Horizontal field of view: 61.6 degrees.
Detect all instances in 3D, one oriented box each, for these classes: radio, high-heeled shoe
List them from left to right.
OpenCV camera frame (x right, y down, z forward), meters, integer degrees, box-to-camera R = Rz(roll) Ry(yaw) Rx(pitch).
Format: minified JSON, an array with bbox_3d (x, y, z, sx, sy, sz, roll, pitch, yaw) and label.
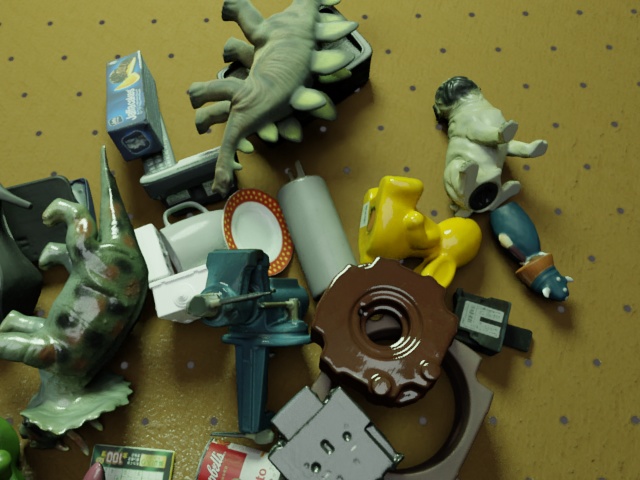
[{"bbox_3d":[-0.460,0.018,0.724,0.145,0.086,0.248,18,106,6],"label":"high-heeled shoe"},{"bbox_3d":[-0.035,-0.262,0.860,0.229,0.073,0.131,-37,73,-10],"label":"radio"}]

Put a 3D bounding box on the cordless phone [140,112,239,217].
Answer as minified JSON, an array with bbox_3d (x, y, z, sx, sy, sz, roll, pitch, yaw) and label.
[{"bbox_3d":[-0.209,-0.141,0.824,0.147,0.088,0.184,-22,60,-6],"label":"cordless phone"}]

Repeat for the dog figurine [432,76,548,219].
[{"bbox_3d":[0.216,-0.144,0.817,0.172,0.121,0.191,-49,41,14],"label":"dog figurine"}]

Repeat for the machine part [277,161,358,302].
[{"bbox_3d":[-0.002,-0.002,0.766,0.079,0.079,0.243,-19,72,-5],"label":"machine part"}]

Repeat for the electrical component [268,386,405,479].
[{"bbox_3d":[0.009,0.233,0.602,0.134,0.058,0.115,43,75,14],"label":"electrical component"}]

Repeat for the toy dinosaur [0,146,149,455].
[{"bbox_3d":[-0.296,0.082,0.695,0.192,0.131,0.404,25,78,-11],"label":"toy dinosaur"}]

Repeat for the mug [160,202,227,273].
[{"bbox_3d":[-0.170,-0.008,0.775,0.107,0.080,0.110,-25,68,-21],"label":"mug"}]

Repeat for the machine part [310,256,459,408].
[{"bbox_3d":[0.076,0.105,0.643,0.179,0.056,0.179,-1,62,1],"label":"machine part"}]

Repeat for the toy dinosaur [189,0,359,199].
[{"bbox_3d":[-0.049,-0.267,0.776,0.199,0.105,0.471,17,73,1],"label":"toy dinosaur"}]

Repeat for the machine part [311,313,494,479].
[{"bbox_3d":[0.097,0.204,0.685,0.202,0.087,0.201,28,73,13],"label":"machine part"}]

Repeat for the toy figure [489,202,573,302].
[{"bbox_3d":[0.297,0.020,0.761,0.064,0.057,0.154,-26,76,0],"label":"toy figure"}]

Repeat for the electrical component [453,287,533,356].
[{"bbox_3d":[0.232,0.119,0.732,0.119,0.047,0.075,20,73,10],"label":"electrical component"}]

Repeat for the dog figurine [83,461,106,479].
[{"bbox_3d":[-0.304,0.350,0.586,0.219,0.191,0.109,-50,60,10],"label":"dog figurine"}]

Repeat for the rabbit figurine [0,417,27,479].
[{"bbox_3d":[-0.401,0.274,0.640,0.121,0.170,0.159,-29,98,-6],"label":"rabbit figurine"}]

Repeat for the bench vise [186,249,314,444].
[{"bbox_3d":[-0.080,0.133,0.663,0.129,0.223,0.240,-1,85,15],"label":"bench vise"}]

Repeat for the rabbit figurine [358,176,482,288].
[{"bbox_3d":[0.146,0.000,0.745,0.173,0.122,0.162,10,69,-15],"label":"rabbit figurine"}]

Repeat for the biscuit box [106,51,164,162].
[{"bbox_3d":[-0.283,-0.206,0.816,0.059,0.062,0.203,-20,48,-2],"label":"biscuit box"}]

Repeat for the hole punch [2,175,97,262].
[{"bbox_3d":[-0.394,-0.033,0.792,0.142,0.092,0.115,-14,101,-5],"label":"hole punch"}]
